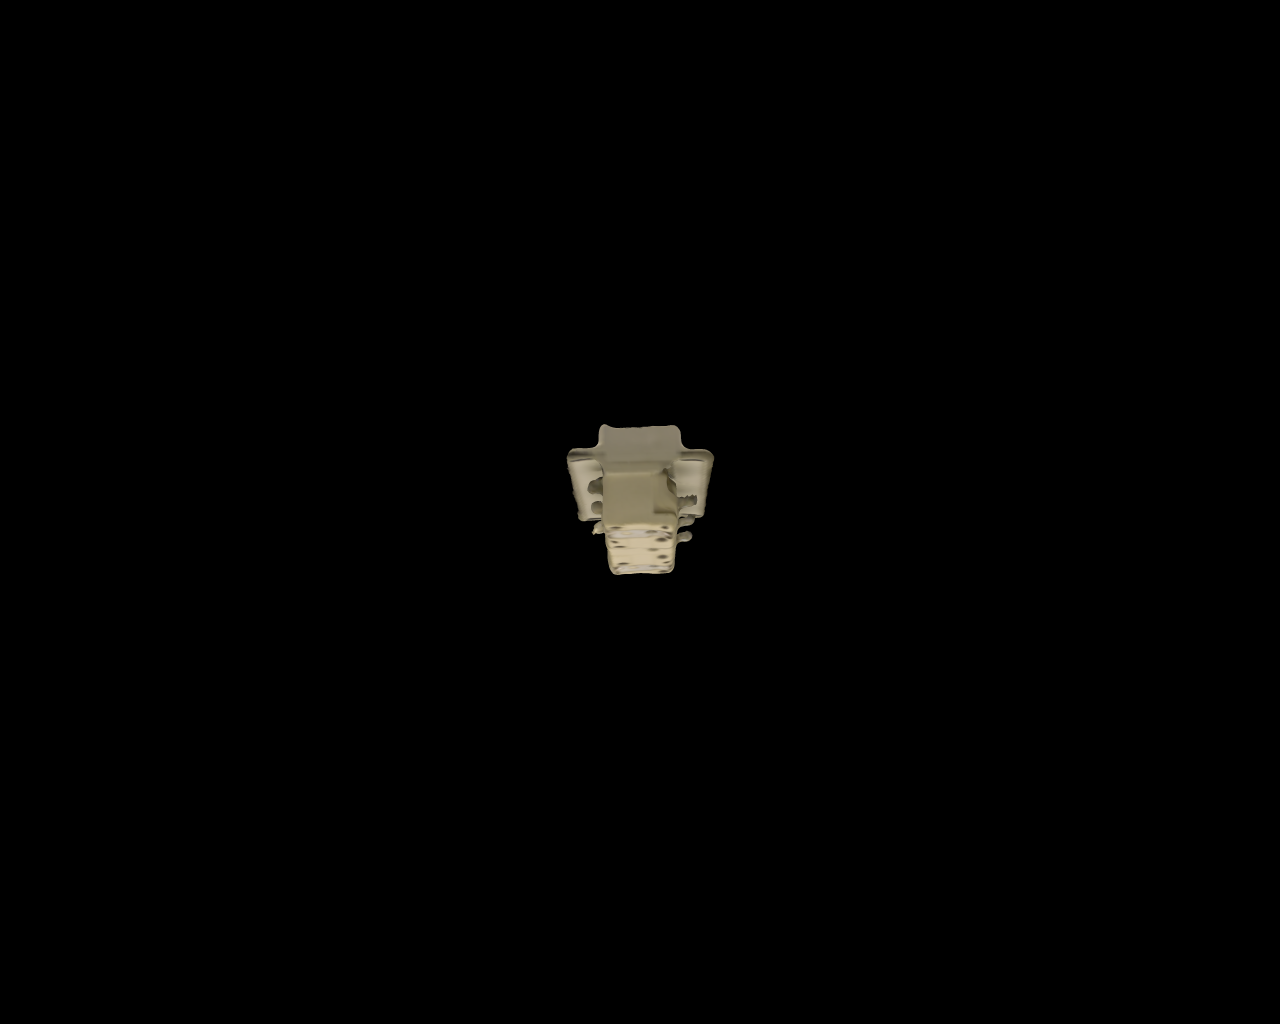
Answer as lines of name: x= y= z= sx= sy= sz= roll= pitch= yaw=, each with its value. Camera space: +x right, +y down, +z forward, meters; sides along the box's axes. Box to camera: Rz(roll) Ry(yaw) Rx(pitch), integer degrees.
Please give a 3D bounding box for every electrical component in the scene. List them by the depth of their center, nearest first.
electrical component: x=0.001 y=-0.003 z=0.650 sx=0.079 sy=0.063 sz=0.121 roll=0 pitch=-17 yaw=0
